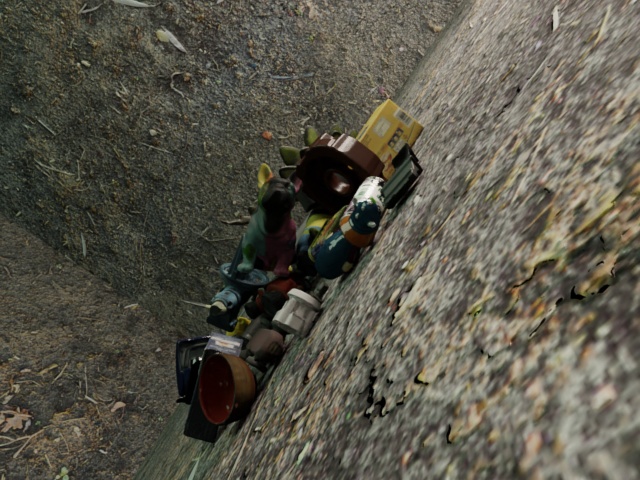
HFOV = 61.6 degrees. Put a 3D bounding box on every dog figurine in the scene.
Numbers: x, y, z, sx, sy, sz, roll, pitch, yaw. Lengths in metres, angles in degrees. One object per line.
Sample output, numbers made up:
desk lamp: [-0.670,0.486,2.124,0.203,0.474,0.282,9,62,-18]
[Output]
dog figurine: [-0.093,-0.039,1.080,0.191,0.108,0.219,-116,37,-87]

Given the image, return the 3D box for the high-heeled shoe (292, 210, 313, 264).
high-heeled shoe: [-0.003,0.004,1.377,0.249,0.086,0.145,-39,-35,-27]

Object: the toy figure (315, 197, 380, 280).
toy figure: [0.045,-0.003,0.804,0.154,0.064,0.058,-53,-9,36]

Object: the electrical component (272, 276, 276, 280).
electrical component: [-0.114,0.140,1.431,0.134,0.058,0.115,-51,5,48]

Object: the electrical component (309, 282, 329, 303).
electrical component: [-0.017,0.109,0.894,0.094,0.021,0.063,-56,4,2]

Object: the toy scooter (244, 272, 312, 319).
toy scooter: [-0.071,0.110,1.098,0.135,0.075,0.184,-29,3,-29]

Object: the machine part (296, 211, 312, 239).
machine part: [-0.013,-0.029,1.466,0.243,0.079,0.079,-52,6,24]

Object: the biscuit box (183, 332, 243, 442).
biscuit box: [-0.195,0.268,0.971,0.059,0.063,0.202,-88,16,-68]

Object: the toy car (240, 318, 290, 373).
toy car: [-0.098,0.187,0.960,0.089,0.053,0.202,-59,7,-15]

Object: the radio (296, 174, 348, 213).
radio: [0.050,-0.146,1.172,0.230,0.073,0.131,-29,1,-7]

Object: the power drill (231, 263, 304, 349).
power drill: [-0.126,0.168,1.234,0.207,0.086,0.232,-63,7,-33]

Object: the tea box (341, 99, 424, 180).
tea box: [0.118,-0.181,1.075,0.169,0.098,0.068,-54,10,-10]

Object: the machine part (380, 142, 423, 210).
machine part: [0.126,-0.100,0.821,0.084,0.039,0.139,-59,4,32]

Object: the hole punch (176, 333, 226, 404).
hole punch: [-0.223,0.250,1.054,0.142,0.092,0.115,-4,-64,-39]

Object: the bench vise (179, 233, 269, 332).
bench vise: [-0.187,0.079,1.231,0.223,0.129,0.240,-12,-56,-66]

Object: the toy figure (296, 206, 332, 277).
toy figure: [-0.001,-0.006,1.114,0.082,0.089,0.180,-44,8,42]

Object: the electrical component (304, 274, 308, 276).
electrical component: [-0.008,0.021,1.252,0.119,0.048,0.075,-59,7,-20]

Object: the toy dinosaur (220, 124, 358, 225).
toy dinosaur: [-0.020,-0.152,1.282,0.471,0.198,0.105,-42,40,-11]

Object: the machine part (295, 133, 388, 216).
machine part: [0.041,-0.115,0.992,0.056,0.179,0.179,-56,4,-33]
